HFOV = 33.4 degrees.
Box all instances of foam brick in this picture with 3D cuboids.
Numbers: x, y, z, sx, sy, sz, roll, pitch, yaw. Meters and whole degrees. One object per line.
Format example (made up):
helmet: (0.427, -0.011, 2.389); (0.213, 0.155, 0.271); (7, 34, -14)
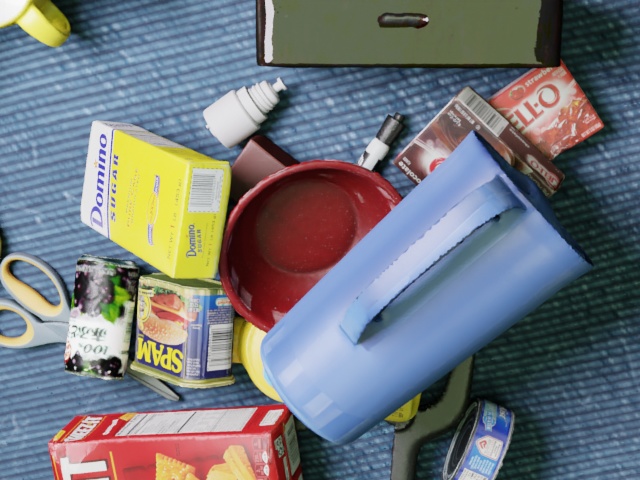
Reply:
foam brick: (-0.040, -0.046, 0.916); (0.078, 0.051, 0.053); (38, 103, -3)

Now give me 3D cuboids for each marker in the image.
marker: (0.036, -0.058, 0.924); (0.020, 0.020, 0.121); (34, 101, -3)

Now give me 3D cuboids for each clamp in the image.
clamp: (0.073, 0.163, 0.951); (0.210, 0.036, 0.164); (-42, 86, 8)

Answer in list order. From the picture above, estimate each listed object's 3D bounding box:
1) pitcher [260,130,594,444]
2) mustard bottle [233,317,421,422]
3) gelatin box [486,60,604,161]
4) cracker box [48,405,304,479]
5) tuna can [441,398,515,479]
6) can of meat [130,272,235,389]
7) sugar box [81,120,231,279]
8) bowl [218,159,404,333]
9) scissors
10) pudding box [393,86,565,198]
pitcher: (0.069, 0.041, 0.797); (0.243, 0.145, 0.149); (-42, 120, 13)
mustard bottle: (-0.006, 0.096, 0.925); (0.192, 0.058, 0.096); (6, 88, 17)
gelatin box: (0.181, -0.102, 0.899); (0.089, 0.030, 0.073); (-34, 96, 9)
cracker box: (-0.120, 0.238, 0.948); (0.214, 0.072, 0.164); (-6, 101, 15)
tuna can: (0.137, 0.181, 0.928); (0.034, 0.086, 0.086); (23, 101, 1)
can of meat: (-0.117, 0.076, 0.922); (0.102, 0.057, 0.084); (10, 97, 47)
sugar box: (-0.139, -0.037, 0.870); (0.048, 0.176, 0.093); (1, 104, -39)
bowl: (-0.006, 0.001, 0.871); (0.162, 0.055, 0.162); (-5, 116, -10)
scissors: (-0.229, 0.100, 0.975); (0.096, 0.016, 0.201); (-40, 95, 8)
pudding box: (0.131, -0.059, 0.886); (0.113, 0.039, 0.090); (45, 130, 1)
